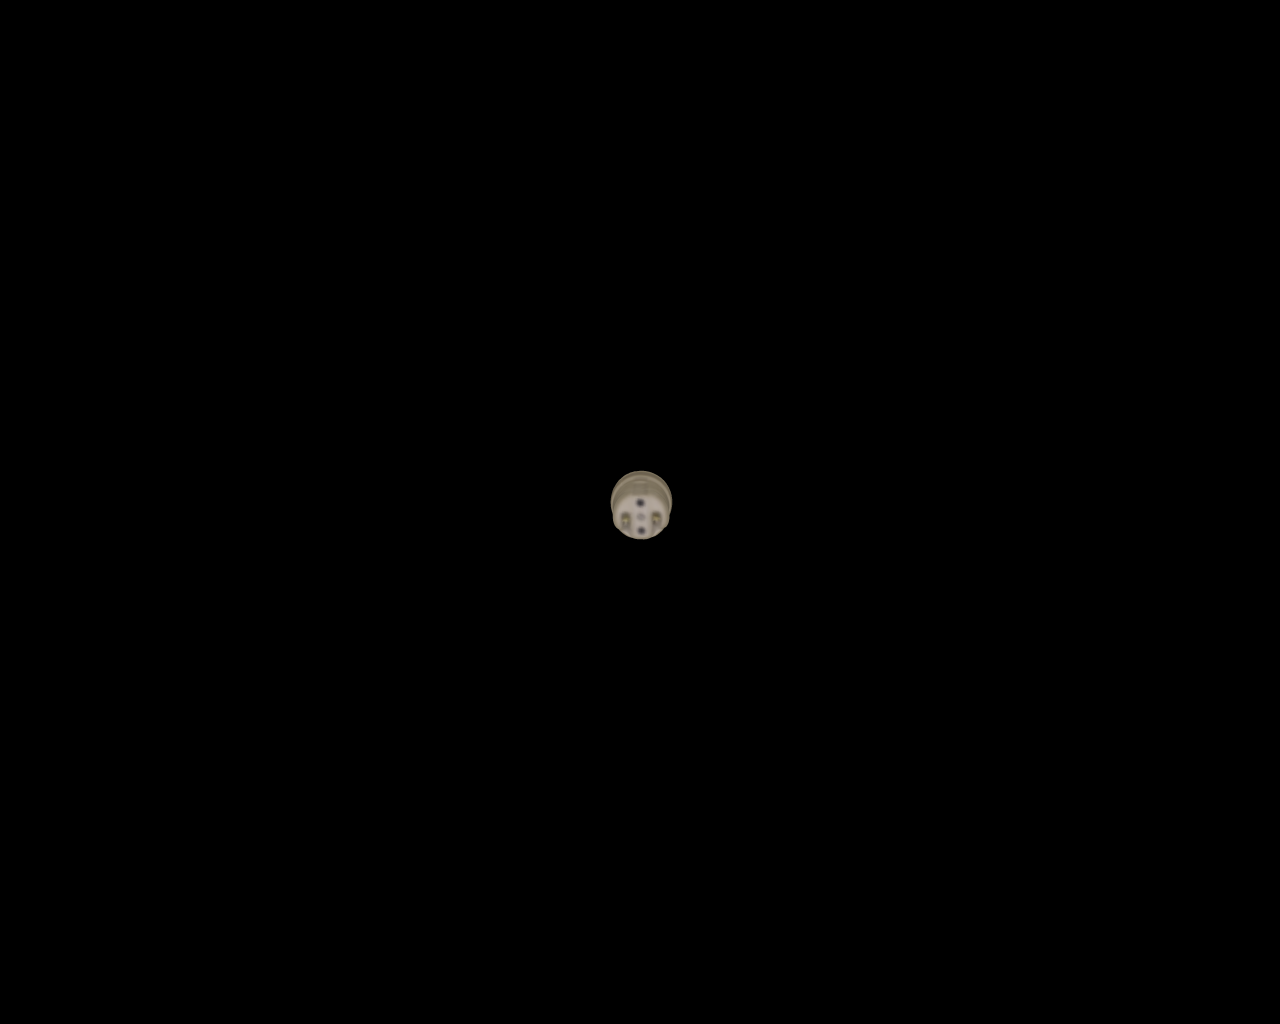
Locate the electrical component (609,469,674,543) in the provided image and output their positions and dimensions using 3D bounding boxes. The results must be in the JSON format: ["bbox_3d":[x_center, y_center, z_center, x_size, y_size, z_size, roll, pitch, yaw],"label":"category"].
[{"bbox_3d":[0.001,-0.003,0.650,0.040,0.040,0.046,0,13,0],"label":"electrical component"}]
